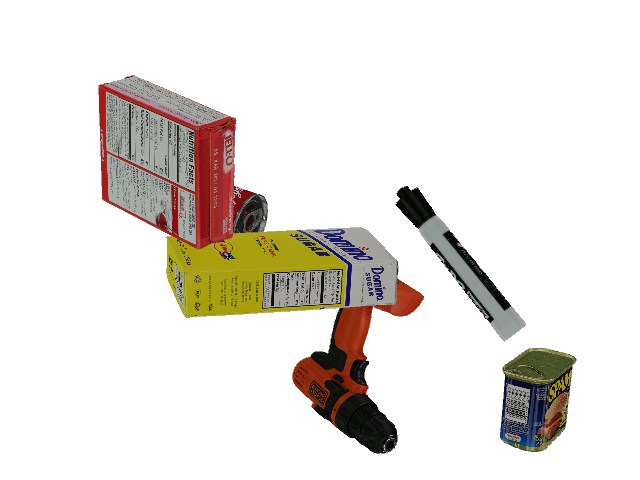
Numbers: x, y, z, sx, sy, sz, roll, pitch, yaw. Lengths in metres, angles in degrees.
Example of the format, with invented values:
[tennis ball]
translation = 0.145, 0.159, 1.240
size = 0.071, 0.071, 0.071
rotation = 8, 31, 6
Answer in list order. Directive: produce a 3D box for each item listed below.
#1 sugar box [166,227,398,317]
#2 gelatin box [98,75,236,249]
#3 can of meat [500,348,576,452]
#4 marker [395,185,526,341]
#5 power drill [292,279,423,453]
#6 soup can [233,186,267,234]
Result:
[sugar box]
translation = -0.033, 0.024, 0.882
size = 0.176, 0.048, 0.093
rotation = -6, 21, -15
[gelatin box]
translation = -0.086, -0.045, 0.601
size = 0.089, 0.073, 0.030
rotation = 25, 34, 35
[can of meat]
translation = 0.235, 0.173, 1.162
size = 0.058, 0.084, 0.101
rotation = 11, 16, 30
[marker]
translation = 0.090, 0.013, 0.702
size = 0.020, 0.121, 0.020
rotation = -36, -10, -8
[power drill]
translation = 0.051, 0.133, 1.247
size = 0.057, 0.188, 0.185
rotation = 13, 14, -41
[soup can]
translation = -0.116, -0.031, 1.134
size = 0.102, 0.068, 0.068
rotation = 19, 8, 23
